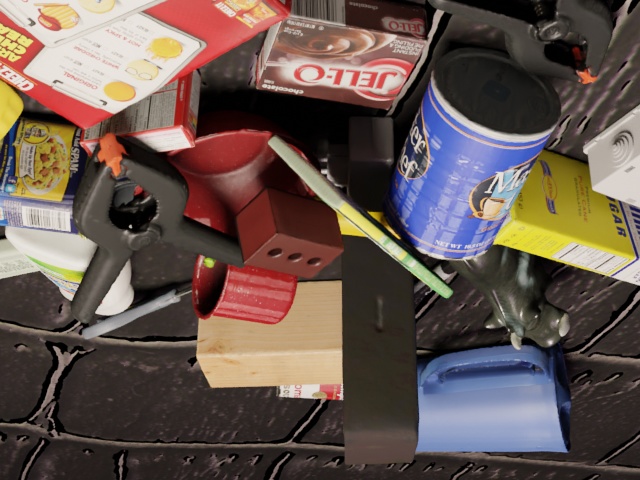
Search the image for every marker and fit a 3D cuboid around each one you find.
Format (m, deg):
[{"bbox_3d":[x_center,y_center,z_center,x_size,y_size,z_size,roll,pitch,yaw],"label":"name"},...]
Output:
[{"bbox_3d":[0.119,0.044,1.147,0.020,0.020,0.121,15,147,-22],"label":"marker"}]

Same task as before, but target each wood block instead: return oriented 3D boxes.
[{"bbox_3d":[-0.025,0.105,1.183,0.206,0.091,0.090,-3,149,5],"label":"wood block"}]

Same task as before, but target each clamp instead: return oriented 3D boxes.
[{"bbox_3d":[0.154,-0.163,0.777,0.120,0.039,0.171,-12,147,22],"label":"clamp"},{"bbox_3d":[-0.139,-0.013,0.883,0.164,0.036,0.210,-17,146,-14],"label":"clamp"}]

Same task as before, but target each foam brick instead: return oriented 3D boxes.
[{"bbox_3d":[-0.027,-0.005,0.927,0.078,0.051,0.053,13,139,-38],"label":"foam brick"}]

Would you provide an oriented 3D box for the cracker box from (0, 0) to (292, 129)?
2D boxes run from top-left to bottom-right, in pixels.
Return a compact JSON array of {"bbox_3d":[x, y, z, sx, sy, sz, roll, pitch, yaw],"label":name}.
[{"bbox_3d":[-0.150,-0.177,0.729,0.214,0.072,0.164,-21,142,34],"label":"cracker box"}]

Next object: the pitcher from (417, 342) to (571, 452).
[{"bbox_3d":[0.179,0.191,1.299,0.243,0.149,0.144,-7,-173,18],"label":"pitcher"}]

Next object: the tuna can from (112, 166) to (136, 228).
[{"bbox_3d":[-0.160,-0.045,0.988,0.086,0.034,0.086,1,149,0],"label":"tuna can"}]

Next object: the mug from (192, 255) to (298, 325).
[{"bbox_3d":[-0.080,0.044,1.089,0.081,0.093,0.117,12,159,-27],"label":"mug"}]

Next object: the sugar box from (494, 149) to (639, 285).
[{"bbox_3d":[0.231,-0.024,0.958,0.176,0.093,0.048,13,147,-21],"label":"sugar box"}]

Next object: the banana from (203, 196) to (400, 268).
[{"bbox_3d":[-0.013,-0.013,1.006,0.198,0.069,0.037,-10,144,-1],"label":"banana"}]

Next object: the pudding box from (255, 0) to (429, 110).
[{"bbox_3d":[0.015,-0.145,0.810,0.113,0.039,0.090,9,149,-13],"label":"pudding box"}]

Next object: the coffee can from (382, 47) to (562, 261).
[{"bbox_3d":[0.117,-0.067,0.851,0.102,0.103,0.140,8,136,-12],"label":"coffee can"}]

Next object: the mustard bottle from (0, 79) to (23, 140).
[{"bbox_3d":[-0.315,-0.133,0.799,0.096,0.058,0.191,-40,142,-2],"label":"mustard bottle"}]

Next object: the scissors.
[{"bbox_3d":[-0.179,0.070,1.156,0.202,0.016,0.096,-21,-175,34],"label":"scissors"}]

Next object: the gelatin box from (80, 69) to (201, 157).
[{"bbox_3d":[-0.142,-0.103,0.850,0.089,0.073,0.030,-8,145,14],"label":"gelatin box"}]

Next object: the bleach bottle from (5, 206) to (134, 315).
[{"bbox_3d":[-0.226,0.027,1.054,0.102,0.068,0.251,18,162,8],"label":"bleach bottle"}]

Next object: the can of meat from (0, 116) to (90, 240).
[{"bbox_3d":[-0.232,-0.055,0.907,0.084,0.102,0.057,7,148,-6],"label":"can of meat"}]

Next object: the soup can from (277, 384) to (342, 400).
[{"bbox_3d":[0.000,0.160,1.298,0.102,0.068,0.068,3,149,-3],"label":"soup can"}]

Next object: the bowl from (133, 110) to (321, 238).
[{"bbox_3d":[-0.083,-0.062,0.919,0.162,0.055,0.162,-11,148,-7],"label":"bowl"}]
